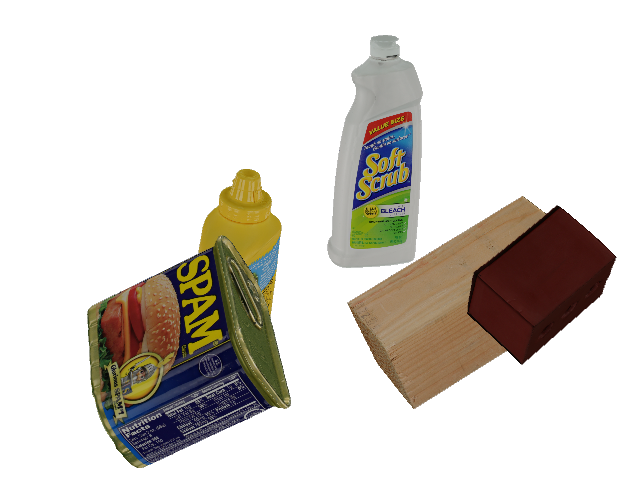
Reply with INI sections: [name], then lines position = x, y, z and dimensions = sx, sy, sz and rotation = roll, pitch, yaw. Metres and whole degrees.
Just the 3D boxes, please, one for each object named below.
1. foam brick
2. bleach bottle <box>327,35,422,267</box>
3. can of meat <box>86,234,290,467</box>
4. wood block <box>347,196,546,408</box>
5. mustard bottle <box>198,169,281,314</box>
[foam brick]
position = 0.138, 0.028, 0.672
dimensions = 0.078, 0.051, 0.053
rotation = -37, -27, -20
[bleach bottle]
position = 0.059, -0.097, 1.164
dimensions = 0.102, 0.251, 0.068
rotation = -4, 25, -8
[can of meat]
position = -0.070, 0.057, 0.551
dimensions = 0.084, 0.057, 0.102
rotation = -26, 39, 7
[wood block]
position = 0.144, 0.059, 1.037
dimensions = 0.206, 0.091, 0.090
rotation = -31, 34, -7
[mustard bottle]
position = -0.068, 0.030, 0.865
dimensions = 0.058, 0.192, 0.096
rotation = 21, 33, 18
